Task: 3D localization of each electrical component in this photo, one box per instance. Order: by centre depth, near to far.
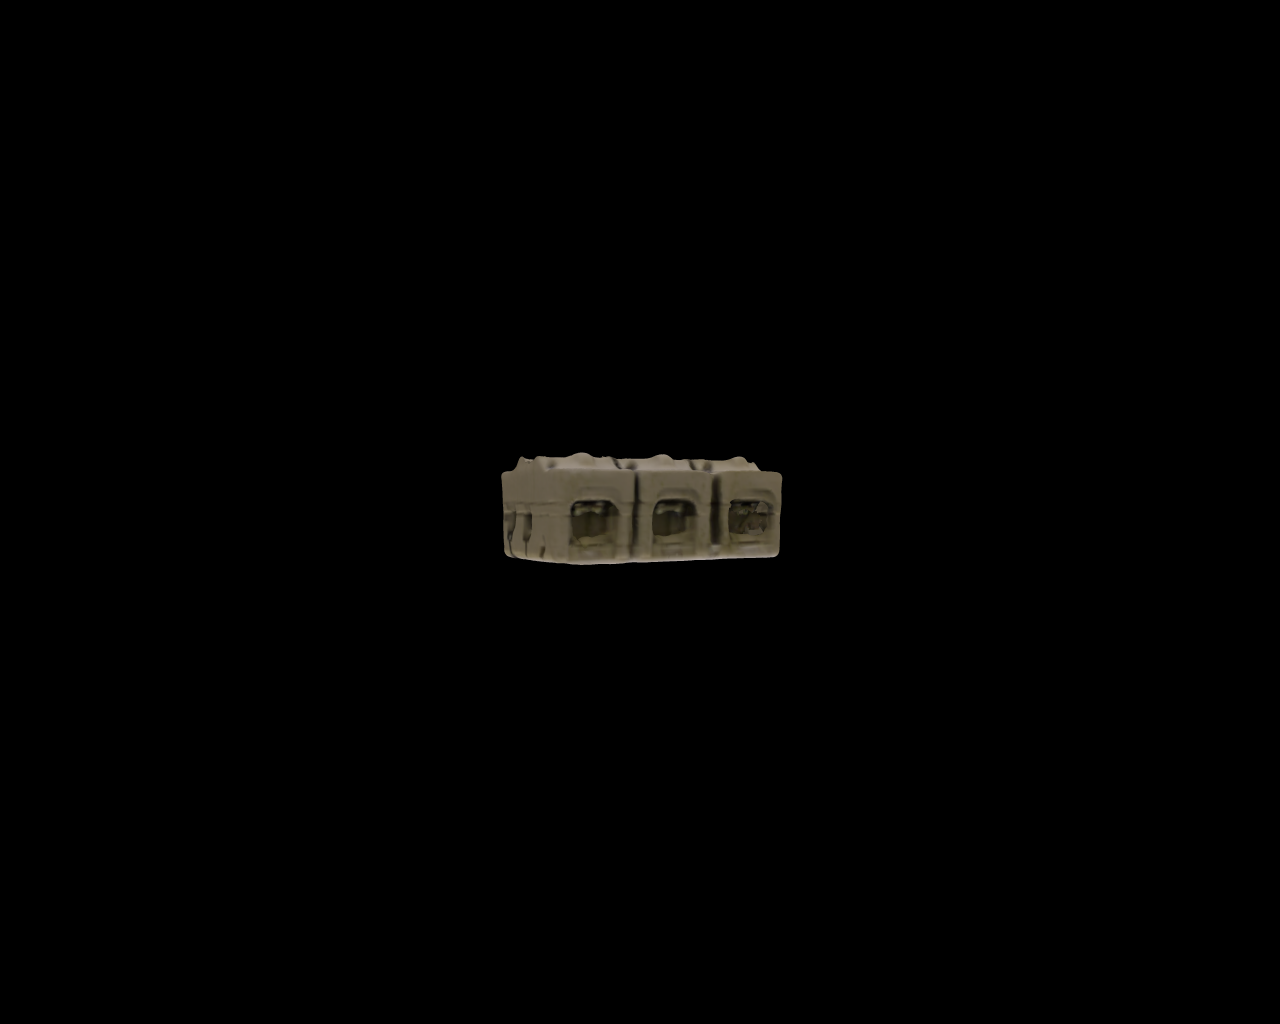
[{"bbox_3d":[0.001,-0.003,0.650,0.150,0.061,0.089,0,0,-28],"label":"electrical component"}]
